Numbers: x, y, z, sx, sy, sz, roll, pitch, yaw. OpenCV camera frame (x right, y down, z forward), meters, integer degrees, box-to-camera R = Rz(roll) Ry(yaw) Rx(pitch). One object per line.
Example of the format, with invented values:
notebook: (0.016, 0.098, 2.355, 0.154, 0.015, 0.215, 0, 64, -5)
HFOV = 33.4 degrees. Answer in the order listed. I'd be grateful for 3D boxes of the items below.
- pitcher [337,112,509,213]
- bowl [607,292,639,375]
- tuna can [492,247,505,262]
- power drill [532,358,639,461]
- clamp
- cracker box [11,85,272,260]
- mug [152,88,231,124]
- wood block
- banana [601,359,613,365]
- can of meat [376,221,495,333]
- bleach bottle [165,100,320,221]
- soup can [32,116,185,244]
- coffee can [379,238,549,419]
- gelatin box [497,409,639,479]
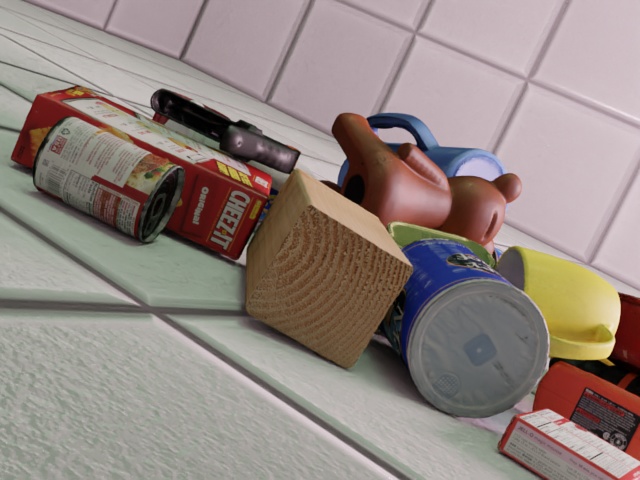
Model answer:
pitcher: (0.133, -0.077, 1.407, 0.149, 0.145, 0.243, 32, -12, -27)
bowl: (0.320, 0.105, 0.990, 0.162, 0.055, 0.162, 27, -5, 2)
tuna can: (0.183, 0.048, 1.200, 0.033, 0.086, 0.086, 23, 9, -24)
power drill: (0.253, 0.142, 0.917, 0.185, 0.057, 0.187, 26, 9, 33)
clamp: (-0.084, -0.102, 1.040, 0.120, 0.039, 0.171, 36, 7, 28)
cracker box: (-0.155, -0.065, 0.980, 0.213, 0.072, 0.164, 25, 9, -5)
mug: (-0.162, -0.128, 1.308, 0.093, 0.081, 0.117, 28, 9, 20)
wood block: (-0.001, 0.015, 0.840, 0.090, 0.090, 0.206, 30, 7, -9)
banana: (0.314, 0.154, 1.038, 0.069, 0.037, 0.198, -11, 32, -31)
can of meat: (0.091, 0.038, 0.921, 0.102, 0.084, 0.057, 13, 27, -12)
bleach bottle: (-0.058, -0.063, 1.165, 0.250, 0.103, 0.068, 21, 51, -31)
soup can: (-0.168, -0.049, 0.851, 0.102, 0.068, 0.068, 25, 8, 9)
coffee can: (0.103, 0.063, 0.817, 0.102, 0.103, 0.140, 23, 9, -13)
gelatin box: (0.175, 0.151, 0.732, 0.089, 0.030, 0.073, 29, 11, 27)
